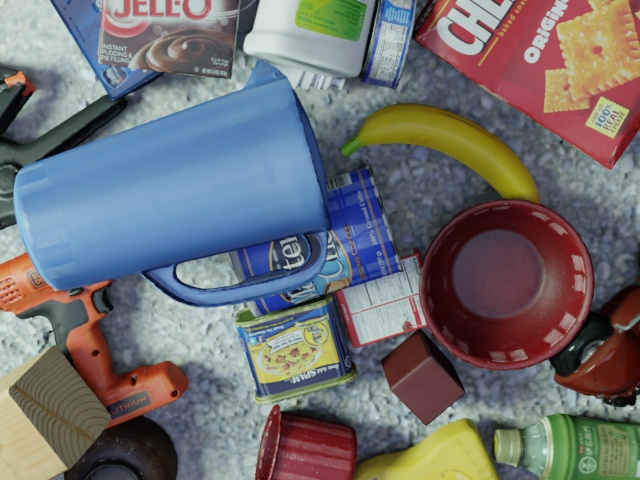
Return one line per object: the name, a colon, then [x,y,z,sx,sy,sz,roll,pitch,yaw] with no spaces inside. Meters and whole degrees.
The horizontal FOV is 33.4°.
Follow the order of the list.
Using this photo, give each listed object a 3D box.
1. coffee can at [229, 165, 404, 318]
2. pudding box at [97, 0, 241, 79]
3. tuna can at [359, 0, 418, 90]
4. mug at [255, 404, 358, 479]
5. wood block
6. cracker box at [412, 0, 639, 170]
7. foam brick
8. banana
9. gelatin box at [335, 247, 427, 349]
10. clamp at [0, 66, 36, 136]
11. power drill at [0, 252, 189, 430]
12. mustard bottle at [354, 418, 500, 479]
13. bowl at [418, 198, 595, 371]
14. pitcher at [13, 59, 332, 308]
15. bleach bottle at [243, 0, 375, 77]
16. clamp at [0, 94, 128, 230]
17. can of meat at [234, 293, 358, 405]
coffee can: [-0.006,0.001,0.965,0.140,0.103,0.103,-18,105,3]
pudding box: [-0.124,-0.185,0.882,0.113,0.039,0.090,5,105,-10]
tuna can: [0.059,-0.176,0.928,0.033,0.086,0.086,12,104,-3]
mug: [-0.016,0.220,1.039,0.081,0.093,0.117,13,135,-10]
wood block: [-0.308,0.194,0.986,0.206,0.090,0.091,-30,101,25]
cracker box: [0.211,-0.188,0.935,0.213,0.072,0.164,32,102,-8]
foam brick: [0.098,0.130,1.016,0.051,0.078,0.053,-41,102,7]
banana: [0.121,-0.082,0.983,0.197,0.037,0.070,18,123,-5]
gelatin box: [0.062,0.055,1.019,0.089,0.030,0.073,-18,103,3]
clamp: [-0.343,-0.118,0.952,0.171,0.039,0.120,-30,84,-5]
power drill: [-0.197,0.073,1.005,0.184,0.057,0.187,-23,102,8]
mustard bottle: [0.081,0.256,1.059,0.191,0.058,0.096,-24,105,6]
bowl: [0.170,0.038,0.999,0.162,0.055,0.162,0,100,0]
pitcher: [-0.114,-0.030,0.871,0.243,0.149,0.145,-17,136,2]
bleach bottle: [0.010,-0.269,0.892,0.102,0.068,0.251,10,92,-32]
clamp: [-0.270,-0.060,0.963,0.210,0.036,0.164,6,78,8]
can of meat: [-0.024,0.100,1.016,0.102,0.057,0.084,-15,103,2]
